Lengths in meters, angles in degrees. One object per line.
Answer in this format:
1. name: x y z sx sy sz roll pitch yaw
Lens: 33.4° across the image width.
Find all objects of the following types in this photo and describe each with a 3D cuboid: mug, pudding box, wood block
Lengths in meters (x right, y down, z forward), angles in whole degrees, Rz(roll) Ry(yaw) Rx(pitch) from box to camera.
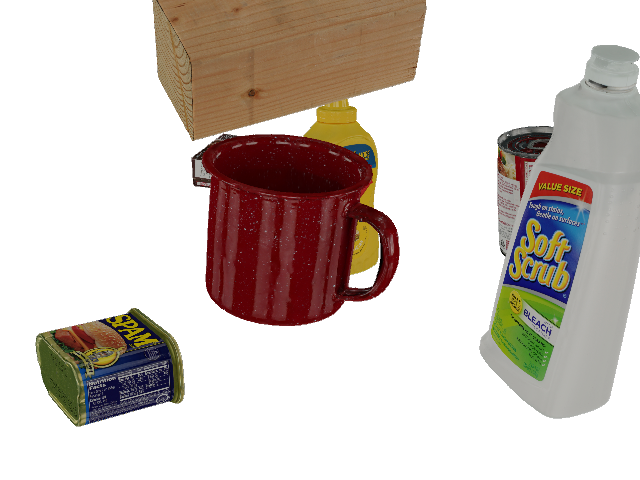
1. mug: -0.011 -0.002 0.588 0.117 0.081 0.093 17 26 22
2. pudding box: -0.093 -0.092 1.271 0.090 0.039 0.113 8 25 13
3. wood block: -0.026 -0.168 0.894 0.205 0.090 0.091 -18 -36 -18

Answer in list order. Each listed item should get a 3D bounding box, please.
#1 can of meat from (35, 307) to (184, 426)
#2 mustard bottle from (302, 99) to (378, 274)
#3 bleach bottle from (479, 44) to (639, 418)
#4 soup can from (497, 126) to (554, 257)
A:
1. can of meat: -0.166 0.098 0.834 0.083 0.057 0.102 -12 21 -30
2. mustard bottle: 0.017 -0.061 1.094 0.096 0.192 0.058 -12 19 -36
3. bleach bottle: 0.166 -0.008 0.705 0.068 0.251 0.103 -12 34 -23
4. soup can: 0.186 -0.038 0.908 0.068 0.102 0.068 -4 25 2
